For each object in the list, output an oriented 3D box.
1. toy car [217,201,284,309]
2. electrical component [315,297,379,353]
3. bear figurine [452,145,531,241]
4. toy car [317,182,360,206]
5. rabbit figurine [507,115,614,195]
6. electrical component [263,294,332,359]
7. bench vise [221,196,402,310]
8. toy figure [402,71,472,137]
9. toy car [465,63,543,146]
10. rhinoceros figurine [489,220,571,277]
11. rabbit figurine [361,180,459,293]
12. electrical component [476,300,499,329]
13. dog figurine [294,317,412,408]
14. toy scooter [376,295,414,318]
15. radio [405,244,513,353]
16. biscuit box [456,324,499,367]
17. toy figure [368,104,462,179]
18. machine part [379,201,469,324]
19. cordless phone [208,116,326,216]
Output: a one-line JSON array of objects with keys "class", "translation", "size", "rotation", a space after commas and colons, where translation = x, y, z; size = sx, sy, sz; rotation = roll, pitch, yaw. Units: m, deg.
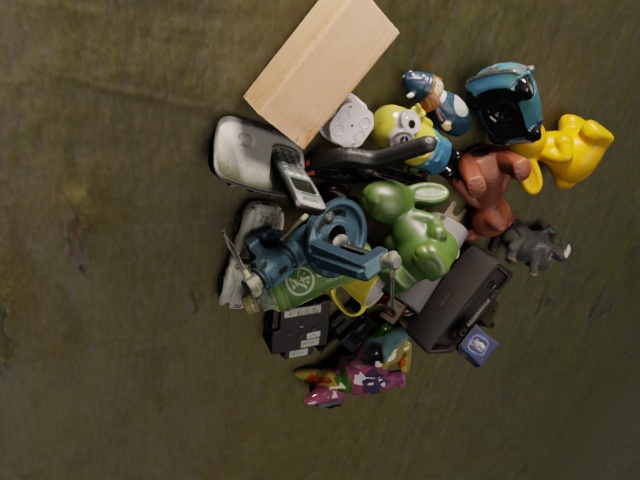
[{"class": "toy car", "translation": [-0.115, 0.030, 0.885], "size": [0.073, 0.056, 0.201], "rotation": [7, 115, -28]}, {"class": "electrical component", "translation": [0.047, 0.176, 1.036], "size": [0.119, 0.075, 0.047], "rotation": [-47, 125, 1]}, {"class": "bear figurine", "translation": [0.313, -0.069, 0.984], "size": [0.120, 0.132, 0.195], "rotation": [-17, 120, 2]}, {"class": "toy car", "translation": [-0.002, -0.003, 0.920], "size": [0.089, 0.053, 0.202], "rotation": [10, 110, -23]}, {"class": "rabbit figurine", "translation": [0.413, -0.171, 0.995], "size": [0.173, 0.122, 0.162], "rotation": [18, 120, -17]}, {"class": "electrical component", "translation": [-0.044, 0.156, 0.993], "size": [0.115, 0.058, 0.134], "rotation": [-4, 120, -21]}, {"class": "bench vise", "translation": [0.004, 0.016, 0.769], "size": [0.223, 0.241, 0.128], "rotation": [-28, 120, -34]}, {"class": "toy figure", "translation": [0.192, -0.226, 0.874], "size": [0.058, 0.064, 0.154], "rotation": [-40, 133, 21]}, {"class": "toy car", "translation": [0.320, -0.238, 0.898], "size": [0.161, 0.109, 0.103], "rotation": [47, 58, -35]}, {"class": "rhinoceros figurine", "translation": [0.445, 0.013, 1.130], "size": [0.190, 0.073, 0.112], "rotation": [20, 98, -30]}, {"class": "rabbit figurine", "translation": [0.143, -0.031, 0.841], "size": [0.159, 0.121, 0.170], "rotation": [-40, 97, -33]}, {"class": "electrical component", "translation": [0.353, 0.156, 1.187], "size": [0.102, 0.045, 0.078], "rotation": [35, 72, -39]}, {"class": "dog figurine", "translation": [0.062, 0.252, 1.067], "size": [0.219, 0.109, 0.191], "rotation": [-11, 131, -15]}, {"class": "toy scooter", "translation": [0.145, 0.078, 1.025], "size": [0.135, 0.075, 0.183], "rotation": [-1, 123, -22]}, {"class": "radio", "translation": [0.287, 0.127, 1.099], "size": [0.229, 0.073, 0.131], "rotation": [-54, 144, 12]}, {"class": "biscuit box", "translation": [0.332, 0.229, 1.141], "size": [0.063, 0.059, 0.202], "rotation": [-50, 161, -2]}, {"class": "toy figure", "translation": [0.155, -0.157, 0.885], "size": [0.180, 0.089, 0.082], "rotation": [20, 73, -42]}, {"class": "machine part", "translation": [0.184, 0.040, 0.936], "size": [0.079, 0.079, 0.243], "rotation": [39, 80, -36]}, {"class": "cordless phone", "translation": [-0.076, -0.090, 0.753], "size": [0.146, 0.184, 0.088], "rotation": [14, 116, -31]}]
